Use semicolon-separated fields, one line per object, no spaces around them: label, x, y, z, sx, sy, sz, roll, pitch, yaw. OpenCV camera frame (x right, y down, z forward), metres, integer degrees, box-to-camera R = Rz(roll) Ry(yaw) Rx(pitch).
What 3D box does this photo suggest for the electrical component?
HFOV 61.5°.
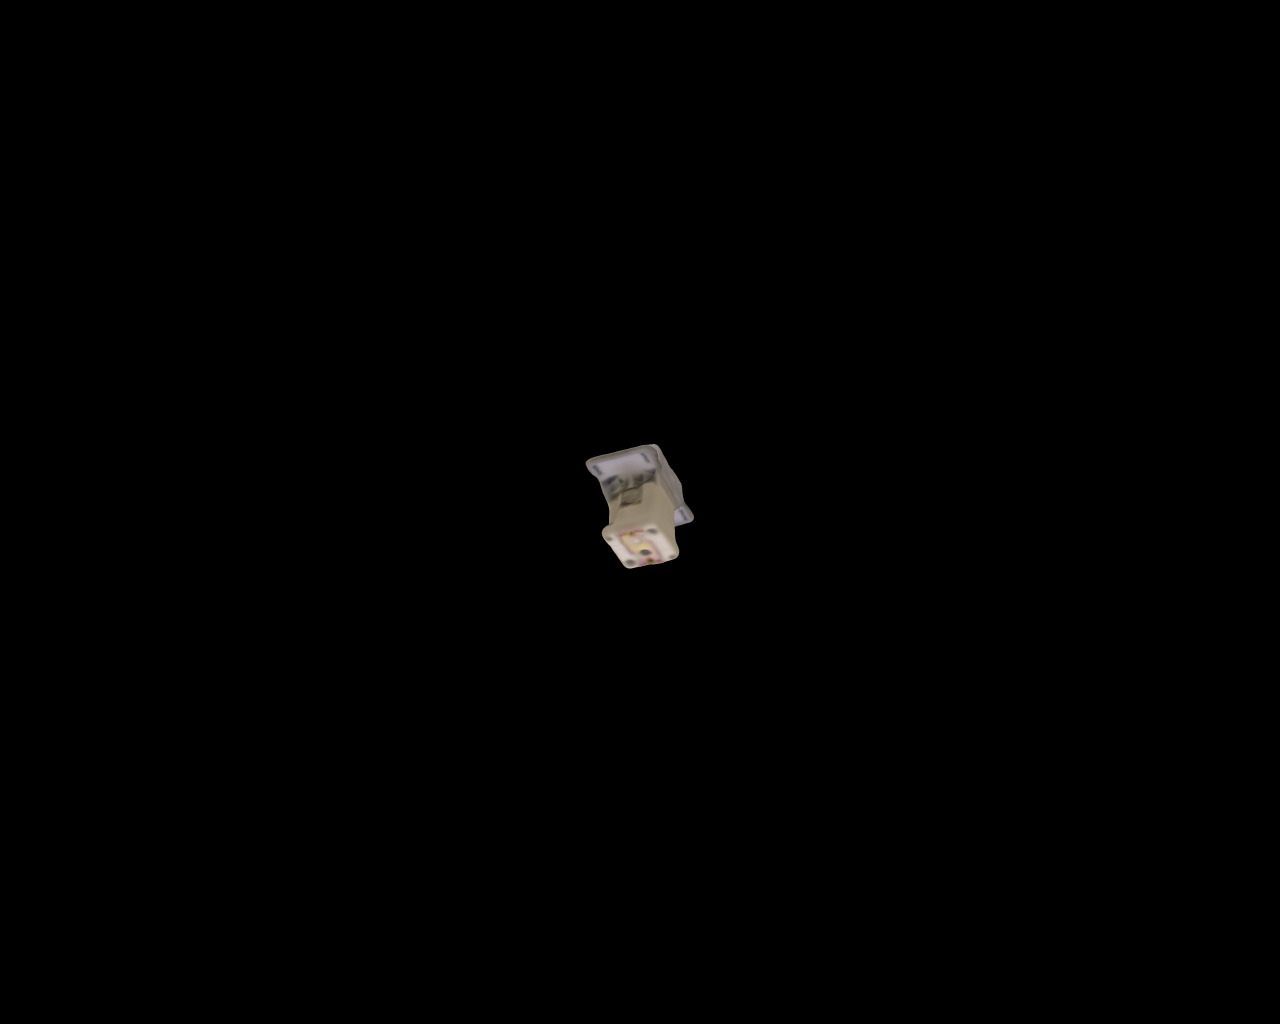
electrical component;0.001;-0.003;0.650;0.042;0.064;0.081;-13;-38;18
